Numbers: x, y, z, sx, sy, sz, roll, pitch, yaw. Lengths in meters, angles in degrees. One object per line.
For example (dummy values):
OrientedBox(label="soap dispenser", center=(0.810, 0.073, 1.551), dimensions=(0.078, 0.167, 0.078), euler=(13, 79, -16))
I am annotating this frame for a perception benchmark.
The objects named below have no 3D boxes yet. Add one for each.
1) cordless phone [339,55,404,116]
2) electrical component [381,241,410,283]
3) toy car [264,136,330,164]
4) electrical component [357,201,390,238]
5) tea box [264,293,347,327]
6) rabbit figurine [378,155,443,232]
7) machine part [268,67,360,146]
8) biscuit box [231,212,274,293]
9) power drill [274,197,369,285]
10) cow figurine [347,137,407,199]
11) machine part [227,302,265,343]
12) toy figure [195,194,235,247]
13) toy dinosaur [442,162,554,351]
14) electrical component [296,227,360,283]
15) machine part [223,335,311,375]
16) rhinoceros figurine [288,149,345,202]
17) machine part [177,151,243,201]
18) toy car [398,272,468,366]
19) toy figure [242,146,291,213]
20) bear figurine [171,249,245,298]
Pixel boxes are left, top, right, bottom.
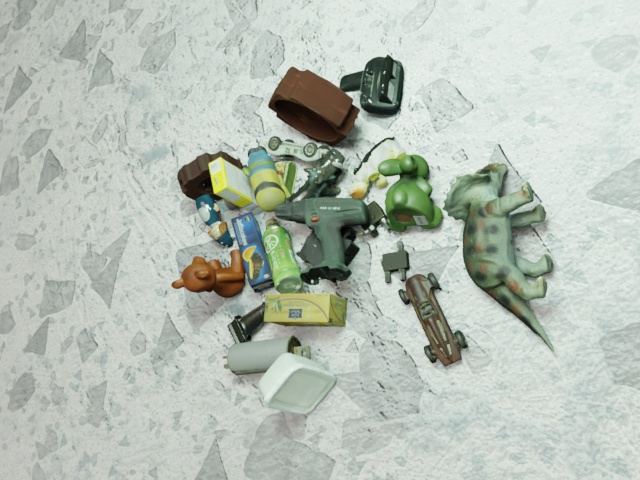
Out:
OrientedBox(label="cordless phone", center=(0.116, -0.380, 1.359), dimensions=(0.184, 0.088, 0.146), euler=(-2, 74, 40))
OrientedBox(label="electrical component", center=(0.169, 0.049, 1.212), dimensions=(0.063, 0.021, 0.094), euler=(-10, 70, 26))
OrientedBox(label="toy car", center=(-0.055, -0.230, 1.391), dimensions=(0.202, 0.073, 0.056), euler=(16, 100, 32))
OrientedBox(label="electrical component", center=(0.113, -0.051, 1.261), dimensions=(0.078, 0.045, 0.102), euler=(-33, 61, 17))
OrientedBox(label="tea box", center=(-0.033, 0.162, 1.243), dimensions=(0.170, 0.098, 0.068), euler=(-3, 74, 26))
OrientedBox(label="rabbit figurine", center=(0.192, -0.123, 1.196), dimensions=(0.121, 0.159, 0.170), euler=(-11, 54, 36))
OrientedBox(label="machine part", center=(-0.016, -0.323, 1.310), dimensions=(0.201, 0.201, 0.087), euler=(31, 81, -12))
OrientedBox(label="biscuit box", center=(-0.170, 0.029, 1.372), dimensions=(0.063, 0.059, 0.203), euler=(-20, 64, 0))
OrientedBox(label="power drill", center=(-0.003, -0.004, 1.223), dimensions=(0.232, 0.085, 0.207), euler=(-7, 56, 16))
OrientedBox(label="cow figurine", center=(0.125, -0.175, 1.282), dimensions=(0.167, 0.068, 0.098), euler=(-36, 55, 10))
OrientedBox(label="machine part", center=(-0.172, 0.203, 1.341), dimensions=(0.139, 0.039, 0.084), euler=(-36, 55, 16))
OrientedBox(label="toy figure", center=(-0.285, -0.047, 1.450), dimensions=(0.154, 0.058, 0.064), euler=(62, 151, 5))
OrientedBox(label="toy dinosaur", center=(0.351, 0.017, 1.075), dimensions=(0.192, 0.131, 0.404), euler=(-10, 73, 39))
OrientedBox(label="electrical component", center=(0.025, 0.016, 1.282), dimensions=(0.115, 0.058, 0.134), euler=(36, 94, 30))
OrientedBox(label="machine part", center=(-0.131, 0.274, 1.271), dimensions=(0.243, 0.079, 0.079), euler=(-13, 68, 26))
OrientedBox(label="rhinoceros figurine", center=(-0.008, -0.140, 1.319), dimensions=(0.190, 0.112, 0.073), euler=(-49, 56, 16))
OrientedBox(label="machine part", center=(-0.291, -0.166, 1.449), dimensions=(0.179, 0.179, 0.056), euler=(-28, 65, 18))
OrientedBox(label="toy car", center=(0.234, 0.162, 1.125), dimensions=(0.089, 0.053, 0.202), euler=(-27, 62, 15))
OrientedBox(label="toy figure", center=(-0.141, -0.151, 1.340), dimensions=(0.082, 0.089, 0.180), euler=(-26, 71, 22))
OrientedBox(label="bear figurine", center=(-0.277, 0.079, 1.345), dimensions=(0.120, 0.195, 0.132), euler=(-25, 63, 23))
